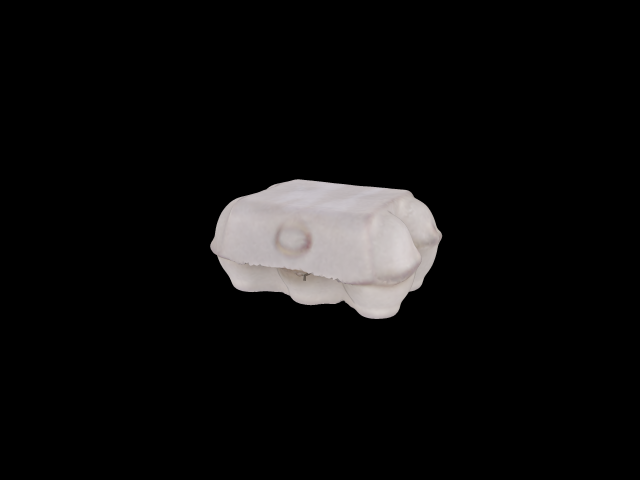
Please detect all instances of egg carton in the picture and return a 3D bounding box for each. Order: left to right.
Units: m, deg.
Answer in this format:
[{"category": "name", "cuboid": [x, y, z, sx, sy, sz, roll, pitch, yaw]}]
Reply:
[{"category": "egg carton", "cuboid": [0.004, 0.001, 0.400, 0.150, 0.069, 0.107, 8, 19, 25]}]
